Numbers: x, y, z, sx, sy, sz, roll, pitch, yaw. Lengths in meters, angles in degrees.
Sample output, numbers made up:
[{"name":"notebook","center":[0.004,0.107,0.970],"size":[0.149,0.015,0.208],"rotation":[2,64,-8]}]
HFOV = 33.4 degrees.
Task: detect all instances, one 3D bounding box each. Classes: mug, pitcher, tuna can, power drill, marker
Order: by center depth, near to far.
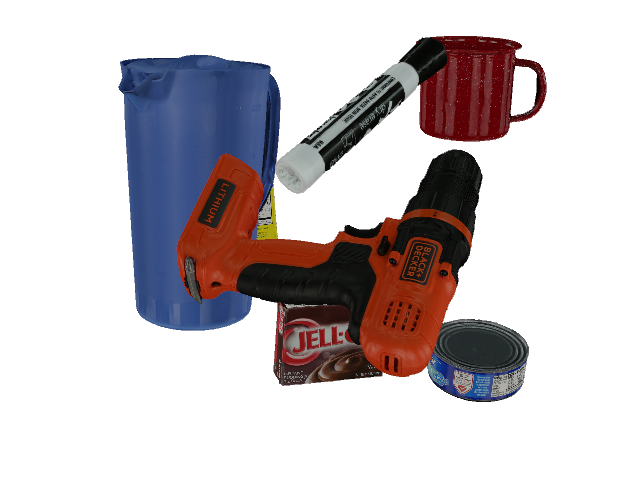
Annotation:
[{"name":"marker","center":[0.023,-0.064,0.521],"size":[0.020,0.020,0.121],"rotation":[0,36,51]},{"name":"power drill","center":[0.009,-0.006,0.735],"size":[0.188,0.184,0.057],"rotation":[11,-38,15]},{"name":"tuna can","center":[0.136,0.104,0.929],"size":[0.086,0.034,0.086],"rotation":[2,26,-1]},{"name":"mug","center":[0.142,-0.135,0.953],"size":[0.117,0.081,0.093],"rotation":[5,19,12]},{"name":"pitcher","center":[-0.108,-0.048,0.984],"size":[0.149,0.243,0.145],"rotation":[0,14,-7]}]

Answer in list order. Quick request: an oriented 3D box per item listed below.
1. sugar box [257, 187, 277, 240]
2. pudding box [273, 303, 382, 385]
[{"name":"sugar box","center":[-0.082,-0.059,1.312],"size":[0.048,0.176,0.093],"rotation":[-9,25,-7]},{"name":"pudding box","center":[0.011,0.097,1.091],"size":[0.113,0.090,0.039],"rotation":[-4,27,-17]}]
